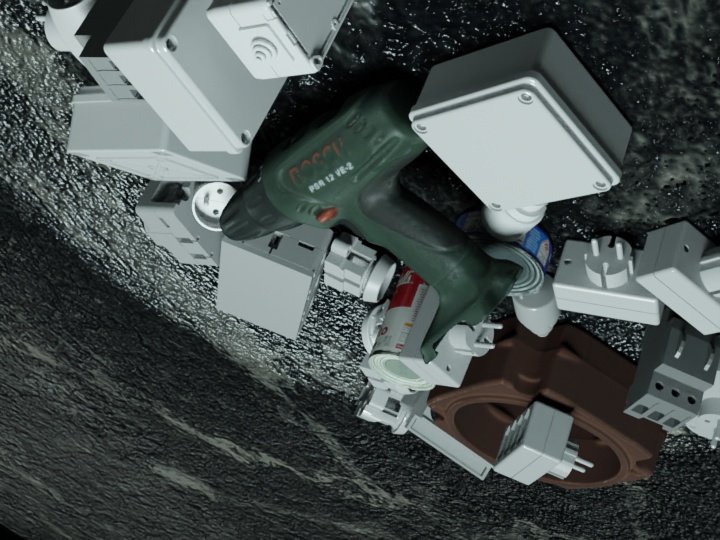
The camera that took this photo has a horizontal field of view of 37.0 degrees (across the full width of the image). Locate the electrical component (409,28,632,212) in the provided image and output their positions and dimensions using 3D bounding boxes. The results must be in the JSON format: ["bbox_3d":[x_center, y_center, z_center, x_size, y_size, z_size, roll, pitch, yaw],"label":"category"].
[{"bbox_3d":[0.109,-0.098,0.732,0.109,0.056,0.109,-9,139,46],"label":"electrical component"}]

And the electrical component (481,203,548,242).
[{"bbox_3d":[0.123,-0.051,0.821,0.040,0.040,0.078,27,152,-8],"label":"electrical component"}]

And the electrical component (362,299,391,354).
[{"bbox_3d":[0.039,0.061,1.065,0.057,0.058,0.078,-8,140,40],"label":"electrical component"}]

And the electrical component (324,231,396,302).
[{"bbox_3d":[0.000,0.000,0.999,0.055,0.048,0.066,26,153,11],"label":"electrical component"}]

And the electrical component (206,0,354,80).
[{"bbox_3d":[-0.053,-0.167,0.686,0.061,0.096,0.061,1,145,37],"label":"electrical component"}]

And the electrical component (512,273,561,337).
[{"bbox_3d":[0.157,0.034,0.948,0.040,0.040,0.078,10,150,22],"label":"electrical component"}]

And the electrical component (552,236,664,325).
[{"bbox_3d":[0.197,-0.001,0.848,0.083,0.047,0.075,9,150,24],"label":"electrical component"}]

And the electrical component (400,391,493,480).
[{"bbox_3d":[0.108,0.167,1.192,0.121,0.078,0.063,37,171,-25],"label":"electrical component"}]

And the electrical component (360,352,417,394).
[{"bbox_3d":[0.038,0.106,1.160,0.055,0.048,0.066,13,152,33],"label":"electrical component"}]

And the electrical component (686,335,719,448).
[{"bbox_3d":[0.319,0.120,0.943,0.052,0.073,0.138,14,151,15],"label":"electrical component"}]

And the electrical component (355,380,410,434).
[{"bbox_3d":[0.033,0.153,1.229,0.057,0.058,0.078,25,170,-7],"label":"electrical component"}]

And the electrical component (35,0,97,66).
[{"bbox_3d":[-0.215,-0.187,0.830,0.079,0.043,0.077,7,149,27],"label":"electrical component"}]

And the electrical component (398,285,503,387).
[{"bbox_3d":[0.087,0.053,0.910,0.076,0.083,0.047,3,150,46],"label":"electrical component"}]

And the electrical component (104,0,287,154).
[{"bbox_3d":[-0.103,-0.153,0.736,0.056,0.108,0.108,5,148,36],"label":"electrical component"}]

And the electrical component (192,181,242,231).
[{"bbox_3d":[-0.126,-0.068,0.952,0.043,0.043,0.081,32,-166,-17],"label":"electrical component"}]

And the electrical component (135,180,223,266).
[{"bbox_3d":[-0.168,-0.049,1.031,0.056,0.050,0.089,4,147,31],"label":"electrical component"}]

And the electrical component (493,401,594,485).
[{"bbox_3d":[0.174,0.165,0.976,0.076,0.047,0.083,23,152,-1],"label":"electrical component"}]

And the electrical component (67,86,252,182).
[{"bbox_3d":[-0.160,-0.109,0.871,0.109,0.056,0.109,3,173,32],"label":"electrical component"}]

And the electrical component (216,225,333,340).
[{"bbox_3d":[-0.084,-0.002,1.038,0.089,0.061,0.150,22,152,1],"label":"electrical component"}]

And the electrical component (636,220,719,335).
[{"bbox_3d":[0.266,0.002,0.803,0.083,0.047,0.076,35,150,-22],"label":"electrical component"}]
